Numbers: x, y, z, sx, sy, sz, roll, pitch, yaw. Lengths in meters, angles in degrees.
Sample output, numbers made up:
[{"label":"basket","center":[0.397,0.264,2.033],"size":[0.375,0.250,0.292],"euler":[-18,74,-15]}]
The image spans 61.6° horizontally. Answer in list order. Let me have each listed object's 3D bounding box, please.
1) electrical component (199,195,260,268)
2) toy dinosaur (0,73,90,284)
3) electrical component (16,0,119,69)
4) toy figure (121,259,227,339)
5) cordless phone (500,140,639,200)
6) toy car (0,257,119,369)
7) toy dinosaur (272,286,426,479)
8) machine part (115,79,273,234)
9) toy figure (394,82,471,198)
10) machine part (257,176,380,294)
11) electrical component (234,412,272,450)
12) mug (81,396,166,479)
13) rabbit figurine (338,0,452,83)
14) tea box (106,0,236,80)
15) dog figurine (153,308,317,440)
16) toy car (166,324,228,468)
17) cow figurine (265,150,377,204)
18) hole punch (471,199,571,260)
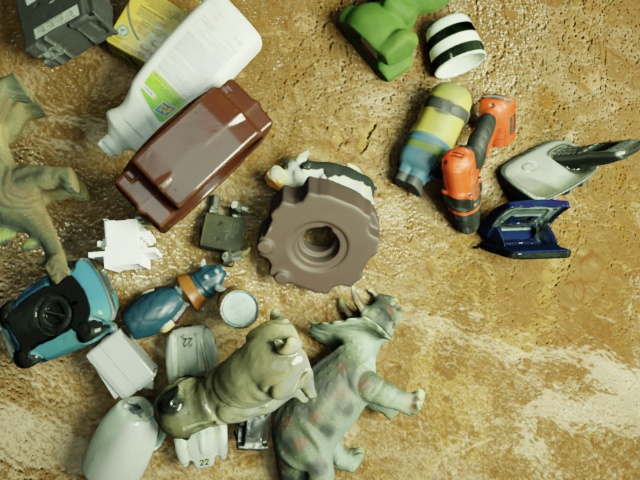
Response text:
[{"label":"electrical component","center":[-0.135,-0.013,0.786],"size":[0.078,0.045,0.102],"euler":[17,72,-12]},{"label":"toy dinosaur","center":[-0.451,-0.131,0.681],"size":[0.198,0.105,0.471],"euler":[-31,78,-16]},{"label":"electrical component","center":[-0.342,-0.314,0.722],"size":[0.115,0.058,0.134],"euler":[-21,71,11]},{"label":"toy figure","center":[-0.203,0.082,0.764],"size":[0.154,0.058,0.064],"euler":[-30,100,-18]},{"label":"cordless phone","center":[0.393,-0.110,0.847],"size":[0.147,0.184,0.088],"euler":[-27,98,-14]},{"label":"toy car","center":[-0.329,0.099,0.707],"size":[0.162,0.103,0.109],"euler":[-33,79,6]},{"label":"toy dinosaur","center":[0.008,0.250,0.778],"size":[0.192,0.131,0.405],"euler":[36,84,4]},{"label":"machine part","center":[-0.165,-0.106,0.708],"size":[0.087,0.201,0.201],"euler":[45,79,-9]},{"label":"toy figure","center":[0.180,-0.160,0.846],"size":[0.082,0.089,0.180],"euler":[30,83,-2]},{"label":"machine part","center":[-0.002,-0.002,0.772],"size":[0.179,0.056,0.179],"euler":[0,122,0]},{"label":"electrical component","center":[-0.094,0.232,0.771],"size":[0.048,0.075,0.119],"euler":[5,90,-13]},{"label":"mug","center":[-0.248,0.263,0.717],"size":[0.109,0.081,0.107],"euler":[4,120,-46]},{"label":"rabbit figurine","center":[0.124,-0.357,0.836],"size":[0.170,0.121,0.159],"euler":[-41,75,2]},{"label":"tea box","center":[-0.205,-0.270,0.776],"size":[0.169,0.068,0.098],"euler":[30,82,-9]},{"label":"dog figurine","center":[-0.114,0.178,0.662],"size":[0.190,0.172,0.121],"euler":[-19,55,-19]},{"label":"toy car","center":[-0.175,0.221,0.762],"size":[0.073,0.056,0.201],"euler":[-6,88,-14]},{"label":"cow figurine","center":[0.005,-0.088,0.815],"size":[0.167,0.068,0.098],"euler":[26,76,-14]},{"label":"hole punch","center":[0.325,-0.019,0.859],"size":[0.142,0.116,0.092],"euler":[-5,95,-12]}]
